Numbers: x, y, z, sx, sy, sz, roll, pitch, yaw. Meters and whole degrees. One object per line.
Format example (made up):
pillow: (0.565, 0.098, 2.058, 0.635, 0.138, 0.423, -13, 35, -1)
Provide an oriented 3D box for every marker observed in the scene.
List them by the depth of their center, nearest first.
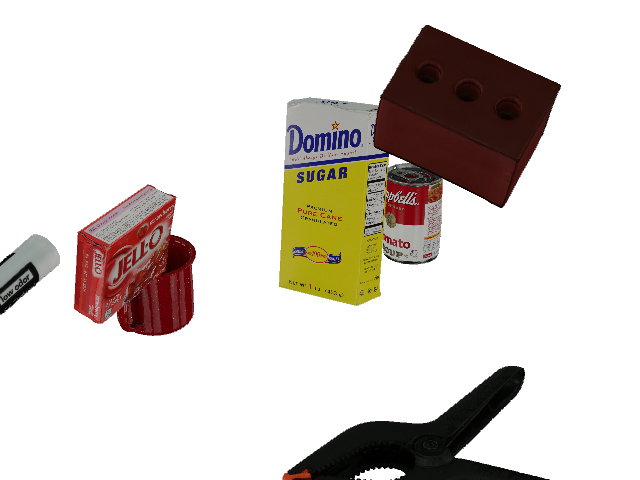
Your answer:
marker: (-0.162, 0.039, 0.471, 0.020, 0.020, 0.121, 0, 35, 39)

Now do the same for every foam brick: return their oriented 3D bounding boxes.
foam brick: (0.073, -0.063, 0.545, 0.078, 0.053, 0.051, 26, -22, 13)

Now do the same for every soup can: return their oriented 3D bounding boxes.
soup can: (0.107, -0.032, 1.246, 0.068, 0.102, 0.068, 0, 24, 0)

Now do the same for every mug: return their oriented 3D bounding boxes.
mug: (-0.184, 0.056, 1.154, 0.093, 0.081, 0.117, 10, 32, 16)

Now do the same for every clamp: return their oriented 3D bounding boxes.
clamp: (0.077, 0.147, 0.731, 0.210, 0.036, 0.164, -5, 28, -5)

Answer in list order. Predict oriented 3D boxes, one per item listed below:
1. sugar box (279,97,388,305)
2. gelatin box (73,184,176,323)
sugar box: (0.012, -0.037, 0.967, 0.093, 0.176, 0.048, 11, 17, 34)
gelatin box: (-0.147, 0.010, 0.804, 0.030, 0.073, 0.089, 25, 36, 16)
